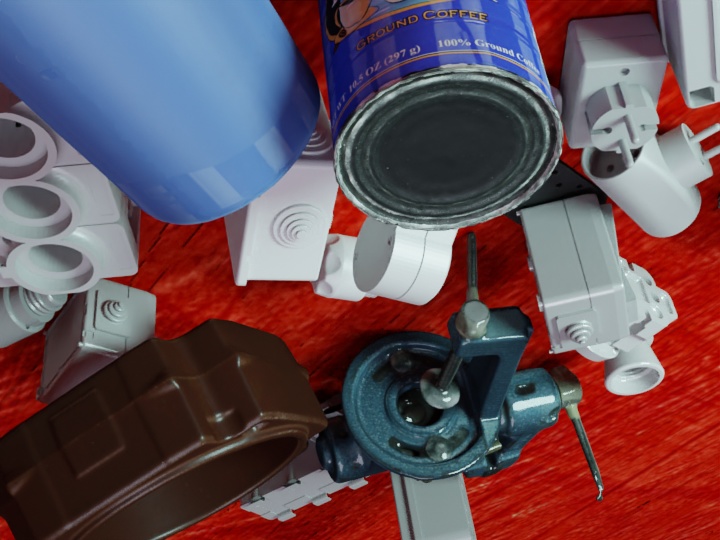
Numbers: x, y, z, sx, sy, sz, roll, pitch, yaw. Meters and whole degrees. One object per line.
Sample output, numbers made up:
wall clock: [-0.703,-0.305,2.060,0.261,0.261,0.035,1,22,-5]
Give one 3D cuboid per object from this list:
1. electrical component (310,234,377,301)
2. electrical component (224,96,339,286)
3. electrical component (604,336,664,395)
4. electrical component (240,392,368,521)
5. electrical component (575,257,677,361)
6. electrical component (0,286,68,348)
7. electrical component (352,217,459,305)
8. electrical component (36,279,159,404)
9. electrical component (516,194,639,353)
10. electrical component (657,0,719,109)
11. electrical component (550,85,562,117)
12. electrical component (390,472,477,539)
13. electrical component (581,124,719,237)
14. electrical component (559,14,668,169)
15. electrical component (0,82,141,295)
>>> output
electrical component: [0.000,0.000,0.724,0.062,0.043,0.043,9,140,-20]
electrical component: [-0.046,-0.051,0.605,0.048,0.099,0.099,1,131,-16]
electrical component: [0.203,0.061,0.820,0.045,0.055,0.045,-4,142,-3]
electrical component: [-0.047,0.161,0.909,0.121,0.063,0.079,-30,137,28]
electrical component: [0.180,0.030,0.776,0.078,0.058,0.057,23,131,-31]
electrical component: [-0.225,0.023,0.724,0.078,0.040,0.040,-24,139,21]
electrical component: [0.023,-0.052,0.610,0.074,0.052,0.138,14,102,-25]
electrical component: [-0.177,0.052,0.750,0.061,0.061,0.096,19,136,-29]
electrical component: [0.144,0.007,0.700,0.061,0.096,0.061,-13,141,8]
electrical component: [0.210,-0.149,0.550,0.109,0.056,0.108,-14,142,11]
electrical component: [0.098,-0.083,0.637,0.035,0.035,0.061,-2,142,-6]
electrical component: [0.064,0.204,0.939,0.057,0.113,0.078,-14,142,6]
electrical component: [0.190,-0.065,0.665,0.079,0.044,0.077,-30,136,28]
electrical component: [0.143,-0.091,0.598,0.047,0.076,0.065,-5,142,-1]
electrical component: [-0.184,-0.056,0.611,0.089,0.061,0.150,-5,142,-1]
